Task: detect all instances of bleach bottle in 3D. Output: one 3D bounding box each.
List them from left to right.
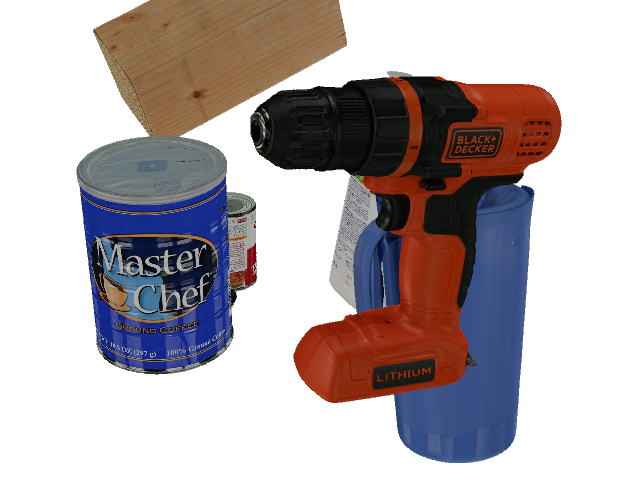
[{"bbox_3d":[0.068,-0.054,1.150,0.068,0.251,0.103,-1,22,-26],"label":"bleach bottle"}]

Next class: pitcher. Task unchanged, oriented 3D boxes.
[{"bbox_3d":[0.110,0.070,0.933,0.149,0.243,0.145,-1,18,7],"label":"pitcher"}]

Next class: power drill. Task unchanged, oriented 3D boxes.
[{"bbox_3d":[0.037,-0.001,0.595,0.184,0.188,0.057,-4,32,-26],"label":"power drill"}]

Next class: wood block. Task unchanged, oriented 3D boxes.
[{"bbox_3d":[-0.089,-0.187,0.987,0.206,0.090,0.091,-30,-37,-11],"label":"wood block"}]

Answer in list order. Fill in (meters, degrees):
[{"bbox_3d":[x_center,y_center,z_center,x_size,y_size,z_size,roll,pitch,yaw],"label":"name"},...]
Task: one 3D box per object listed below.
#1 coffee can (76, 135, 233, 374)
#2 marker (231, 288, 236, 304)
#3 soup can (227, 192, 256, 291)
[{"bbox_3d":[-0.115,0.009,0.763,0.103,0.140,0.103,0,28,0],"label":"coffee can"},{"bbox_3d":[-0.099,0.076,1.005,0.020,0.020,0.121,0,23,9],"label":"marker"},{"bbox_3d":[-0.111,0.001,1.284,0.068,0.102,0.068,1,26,-1],"label":"soup can"}]
